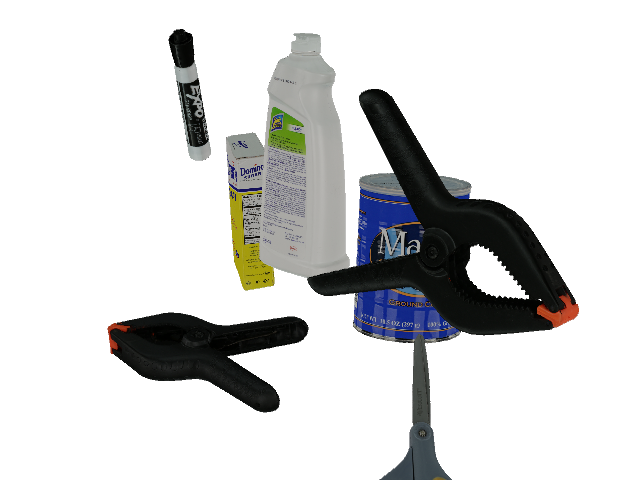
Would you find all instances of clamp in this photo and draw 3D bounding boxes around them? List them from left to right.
[{"bbox_3d":[-0.095,0.090,0.921,0.172,0.039,0.120,14,26,16],"label":"clamp"},{"bbox_3d":[0.085,-0.005,0.740,0.210,0.165,0.036,24,25,34],"label":"clamp"}]

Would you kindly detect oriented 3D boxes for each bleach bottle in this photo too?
[{"bbox_3d":[-0.014,-0.091,1.136,0.103,0.251,0.067,16,21,37],"label":"bleach bottle"}]

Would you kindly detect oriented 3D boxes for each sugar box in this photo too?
[{"bbox_3d":[-0.089,-0.037,1.332,0.048,0.176,0.093,-9,24,-10],"label":"sugar box"}]

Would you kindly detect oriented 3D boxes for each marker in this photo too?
[{"bbox_3d":[-0.104,-0.116,0.853,0.020,0.121,0.020,-2,44,2],"label":"marker"}]

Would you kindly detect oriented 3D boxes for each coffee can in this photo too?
[{"bbox_3d":[0.084,0.014,0.991,0.103,0.140,0.103,2,11,-1],"label":"coffee can"}]

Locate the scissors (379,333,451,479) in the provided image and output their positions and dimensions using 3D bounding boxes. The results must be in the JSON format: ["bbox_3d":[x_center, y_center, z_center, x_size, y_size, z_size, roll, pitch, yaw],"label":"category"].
[{"bbox_3d":[0.064,0.166,0.854,0.096,0.202,0.016,-8,-36,-12],"label":"scissors"}]
